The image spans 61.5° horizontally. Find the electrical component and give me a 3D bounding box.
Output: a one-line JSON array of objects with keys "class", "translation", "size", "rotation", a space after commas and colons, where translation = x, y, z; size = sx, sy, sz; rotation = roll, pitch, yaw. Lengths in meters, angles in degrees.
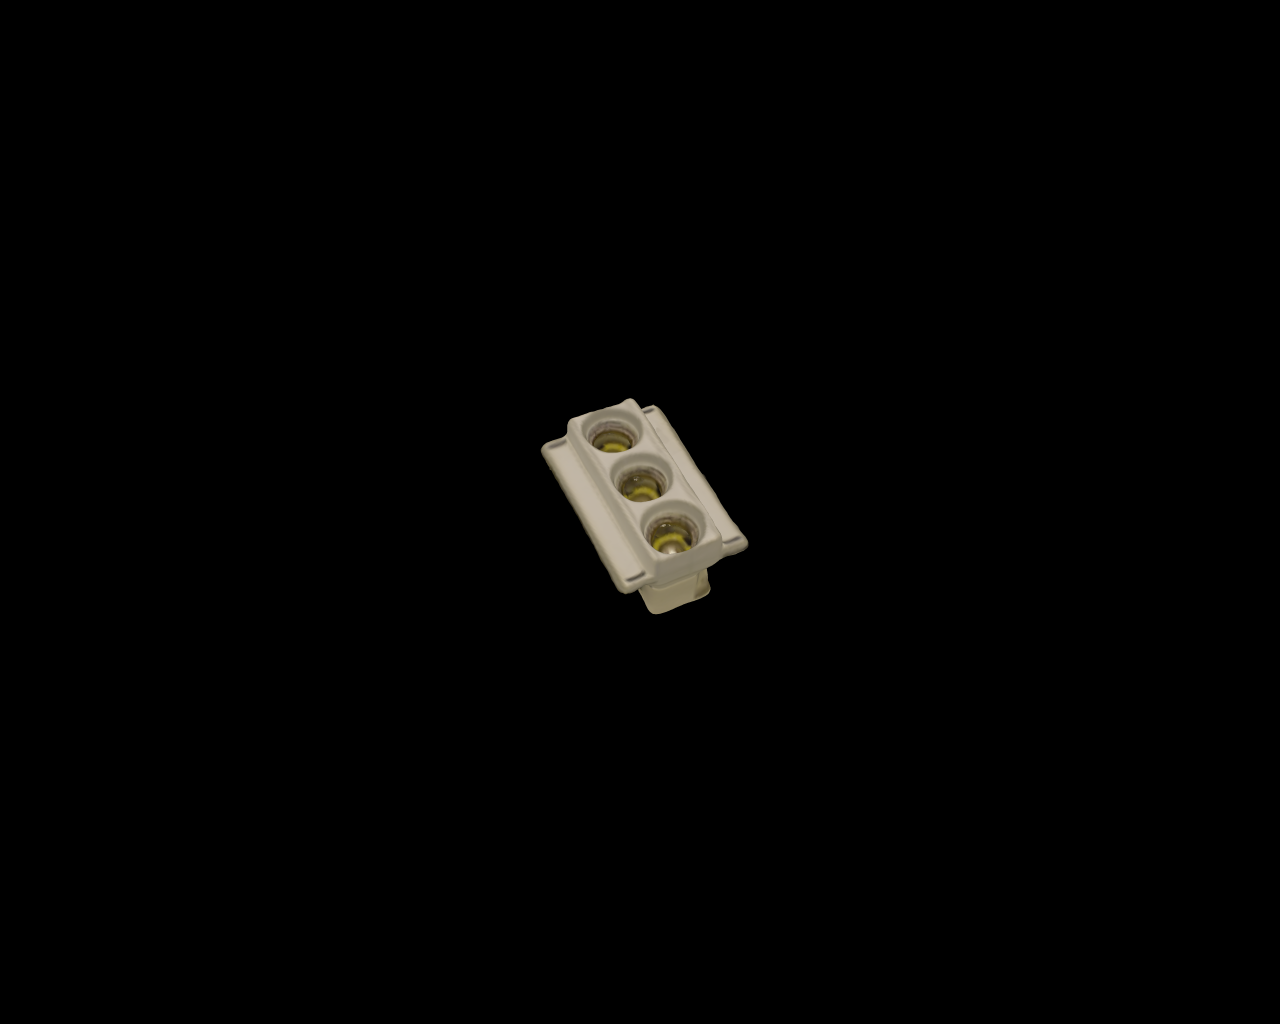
[{"class": "electrical component", "translation": [0.001, -0.003, 0.650], "size": [0.079, 0.121, 0.063], "rotation": [-21, -36, -16]}]
